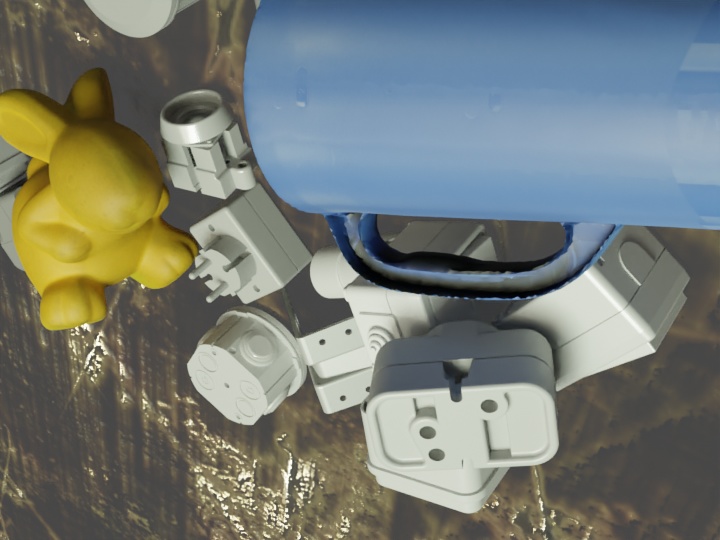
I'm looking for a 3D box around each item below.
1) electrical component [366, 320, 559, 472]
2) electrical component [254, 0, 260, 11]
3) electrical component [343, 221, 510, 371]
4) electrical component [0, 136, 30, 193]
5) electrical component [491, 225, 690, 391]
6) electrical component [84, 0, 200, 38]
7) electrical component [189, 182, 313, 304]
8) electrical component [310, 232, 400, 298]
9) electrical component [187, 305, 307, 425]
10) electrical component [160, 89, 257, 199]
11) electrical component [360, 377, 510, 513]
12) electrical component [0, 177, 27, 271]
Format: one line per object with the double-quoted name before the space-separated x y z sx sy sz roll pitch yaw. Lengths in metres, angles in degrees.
"electrical component" 0.055 0.066 0.569 0.095 0.059 0.053 -5 121 11
"electrical component" -0.036 -0.147 0.592 0.043 0.043 0.081 12 129 31
"electrical component" 0.040 0.020 0.627 0.061 0.096 0.061 2 123 37
"electrical component" -0.333 -0.066 0.847 0.109 0.109 0.056 -22 105 46
"electrical component" 0.124 0.022 0.588 0.061 0.061 0.096 47 139 -2
"electrical component" -0.129 -0.182 0.632 0.080 0.051 0.080 21 134 24
"electrical component" -0.084 -0.008 0.718 0.047 0.076 0.065 -24 106 47
"electrical component" 0.000 0.000 0.686 0.065 0.044 0.044 -4 120 46
"electrical component" -0.084 0.071 0.802 0.080 0.051 0.080 21 134 24
"electrical component" -0.101 -0.083 0.696 0.066 0.048 0.055 15 138 30
"electrical component" 0.060 0.084 0.651 0.078 0.113 0.057 12 126 32
"electrical component" -0.246 -0.029 0.850 0.056 0.050 0.089 -13 114 43
